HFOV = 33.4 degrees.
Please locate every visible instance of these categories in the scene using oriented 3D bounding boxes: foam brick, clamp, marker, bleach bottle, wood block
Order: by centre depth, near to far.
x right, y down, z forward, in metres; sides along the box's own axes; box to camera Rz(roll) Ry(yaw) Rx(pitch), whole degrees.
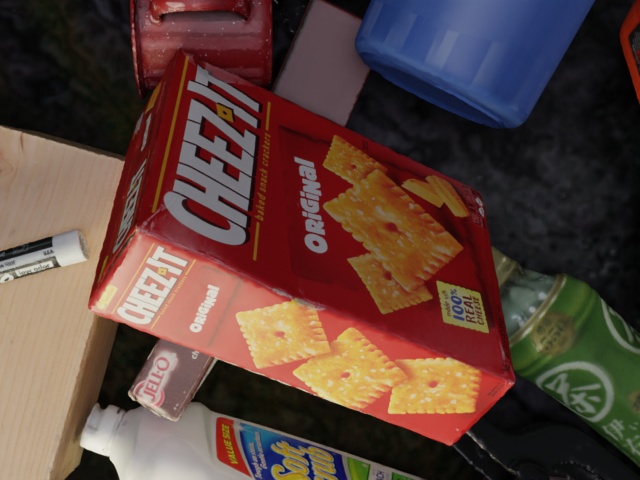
[{"bbox_3d":[-0.193,0.018,0.610,0.121,0.020,0.020,-16,93,2],"label":"marker"},{"bbox_3d":[0.111,0.158,0.626,0.209,0.036,0.164,19,59,-17],"label":"clamp"},{"bbox_3d":[-0.029,0.162,0.663,0.251,0.102,0.068,20,114,0],"label":"bleach bottle"},{"bbox_3d":[-0.175,0.041,0.666,0.091,0.090,0.206,16,93,1],"label":"wood block"},{"bbox_3d":[0.004,-0.104,0.671,0.051,0.053,0.078,24,95,0],"label":"foam brick"}]

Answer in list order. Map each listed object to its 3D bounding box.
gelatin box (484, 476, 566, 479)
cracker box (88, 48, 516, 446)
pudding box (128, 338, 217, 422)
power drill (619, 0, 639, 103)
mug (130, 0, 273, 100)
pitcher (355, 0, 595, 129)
[{"bbox_3d":[0.148,0.192,0.695,0.089,0.030,0.073,5,93,1],"label":"gelatin box"},{"bbox_3d":[-0.004,0.001,0.591,0.213,0.164,0.072,24,127,-18],"label":"cracker box"},{"bbox_3d":[-0.071,0.049,0.664,0.039,0.090,0.113,32,93,-2],"label":"pudding box"},{"bbox_3d":[0.280,-0.088,0.617,0.187,0.057,0.184,-4,64,-15],"label":"power drill"},{"bbox_3d":[-0.070,-0.134,0.642,0.081,0.117,0.093,-1,88,-4],"label":"mug"},{"bbox_3d":[0.123,-0.188,0.606,0.149,0.145,0.243,25,94,-10],"label":"pitcher"}]
